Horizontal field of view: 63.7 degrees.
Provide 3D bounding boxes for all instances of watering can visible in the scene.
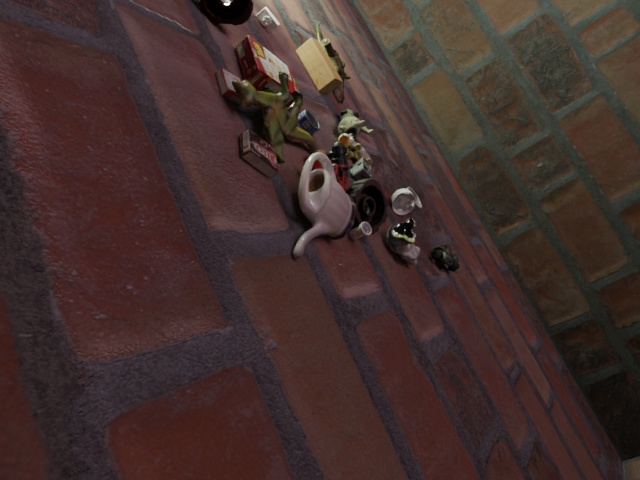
[{"bbox_3d":[0.004,-0.070,1.397,0.221,0.103,0.355,42,47,-45],"label":"watering can"}]

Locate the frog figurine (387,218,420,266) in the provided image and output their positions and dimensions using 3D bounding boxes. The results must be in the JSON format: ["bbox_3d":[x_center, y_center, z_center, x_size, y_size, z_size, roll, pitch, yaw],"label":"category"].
[{"bbox_3d":[0.298,0.019,1.850,0.140,0.123,0.155,-109,-171,-45],"label":"frog figurine"}]

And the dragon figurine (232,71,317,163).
[{"bbox_3d":[-0.118,-0.327,1.510,0.403,0.121,0.248,51,41,-40],"label":"dragon figurine"}]
